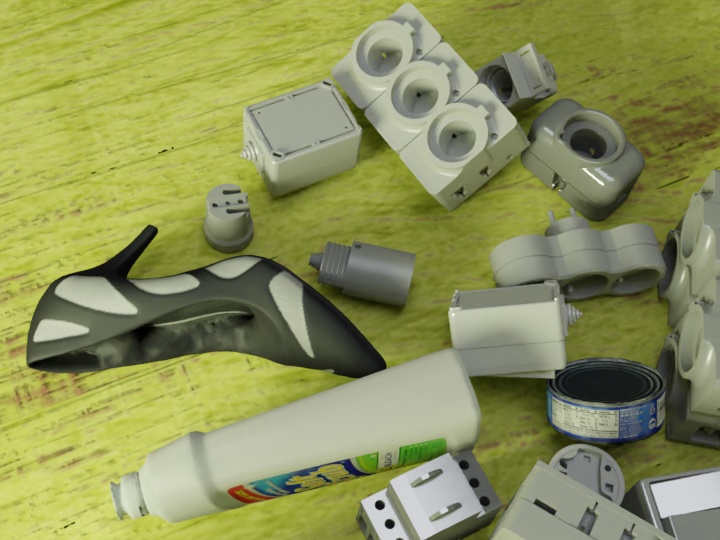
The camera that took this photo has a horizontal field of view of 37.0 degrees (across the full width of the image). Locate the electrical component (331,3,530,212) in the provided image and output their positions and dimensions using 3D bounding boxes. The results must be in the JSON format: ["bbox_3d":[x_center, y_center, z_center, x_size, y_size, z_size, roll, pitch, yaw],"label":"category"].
[{"bbox_3d":[0.057,-0.137,0.897,0.089,0.062,0.150,-41,69,8],"label":"electrical component"}]

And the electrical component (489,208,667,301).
[{"bbox_3d":[0.171,-0.019,0.867,0.138,0.052,0.073,-6,61,-9],"label":"electrical component"}]

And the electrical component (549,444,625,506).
[{"bbox_3d":[0.155,0.158,0.768,0.055,0.047,0.055,3,60,-4],"label":"electrical component"}]

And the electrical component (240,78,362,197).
[{"bbox_3d":[-0.054,-0.105,0.888,0.096,0.061,0.061,-22,65,-17],"label":"electrical component"}]

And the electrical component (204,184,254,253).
[{"bbox_3d":[-0.105,-0.042,0.856,0.040,0.046,0.040,2,60,-4],"label":"electrical component"}]

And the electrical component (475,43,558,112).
[{"bbox_3d":[0.134,-0.161,0.934,0.064,0.081,0.042,-14,83,-44],"label":"electrical component"}]

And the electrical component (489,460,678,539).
[{"bbox_3d":[0.175,0.214,0.705,0.186,0.105,0.060,29,62,11],"label":"electrical component"}]

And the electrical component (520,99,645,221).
[{"bbox_3d":[0.189,-0.096,0.910,0.095,0.059,0.054,42,65,17],"label":"electrical component"}]

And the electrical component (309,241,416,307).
[{"bbox_3d":[0.000,0.000,0.845,0.081,0.043,0.043,12,60,1],"label":"electrical component"}]

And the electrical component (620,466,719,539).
[{"bbox_3d":[0.242,0.176,0.759,0.096,0.061,0.061,-7,61,-10],"label":"electrical component"}]

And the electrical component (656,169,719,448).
[{"bbox_3d":[0.273,0.029,0.820,0.060,0.105,0.186,11,60,0],"label":"electrical component"}]

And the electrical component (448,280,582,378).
[{"bbox_3d":[0.118,0.046,0.801,0.096,0.061,0.061,-6,101,10],"label":"electrical component"}]
